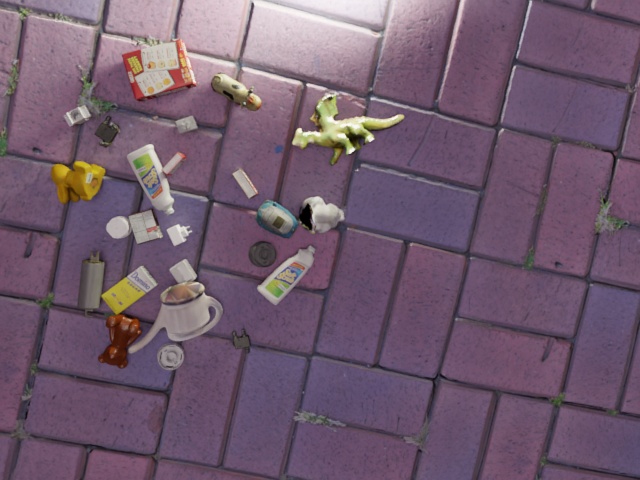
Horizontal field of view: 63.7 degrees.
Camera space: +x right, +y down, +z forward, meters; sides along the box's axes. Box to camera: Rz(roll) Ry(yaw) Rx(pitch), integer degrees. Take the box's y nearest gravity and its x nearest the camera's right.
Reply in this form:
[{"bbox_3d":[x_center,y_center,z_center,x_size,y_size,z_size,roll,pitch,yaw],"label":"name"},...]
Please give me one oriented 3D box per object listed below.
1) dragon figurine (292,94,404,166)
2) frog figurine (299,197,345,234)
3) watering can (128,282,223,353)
[{"bbox_3d":[0.082,-0.428,1.876,0.412,0.121,0.243,-34,88,-10],"label":"dragon figurine"},{"bbox_3d":[0.006,-0.096,1.899,0.161,0.121,0.138,-18,88,-39],"label":"frog figurine"},{"bbox_3d":[-0.516,0.273,1.825,0.350,0.105,0.220,-16,120,-24],"label":"watering can"}]
